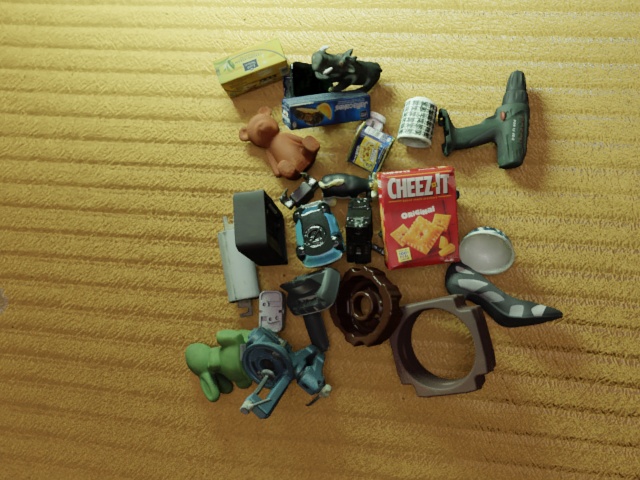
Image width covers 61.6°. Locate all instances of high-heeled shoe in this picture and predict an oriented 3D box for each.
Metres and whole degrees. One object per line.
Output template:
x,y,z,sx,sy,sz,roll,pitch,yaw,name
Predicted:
0.405,0.115,1.199,0.249,0.086,0.145,0,68,-1,high-heeled shoe

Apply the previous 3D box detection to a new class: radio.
-0.129,-0.022,1.195,0.073,0.229,0.131,-6,77,5,radio

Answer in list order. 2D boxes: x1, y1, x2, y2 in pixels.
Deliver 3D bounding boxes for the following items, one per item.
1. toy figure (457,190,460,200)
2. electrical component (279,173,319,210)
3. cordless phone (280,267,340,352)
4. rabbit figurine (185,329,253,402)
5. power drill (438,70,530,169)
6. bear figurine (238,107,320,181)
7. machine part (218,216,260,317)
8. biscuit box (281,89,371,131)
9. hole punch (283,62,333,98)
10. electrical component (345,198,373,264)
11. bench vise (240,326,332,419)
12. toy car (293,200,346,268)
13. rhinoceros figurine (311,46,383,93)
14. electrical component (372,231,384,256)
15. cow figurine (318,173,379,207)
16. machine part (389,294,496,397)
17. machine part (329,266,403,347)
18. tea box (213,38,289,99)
0.245,-0.100,1.247,0.155,0.064,0.058,-7,45,1,toy figure
-0.047,-0.114,1.271,0.045,0.078,0.102,44,89,11,electrical component
-0.001,0.163,1.207,0.147,0.089,0.184,-20,89,45,cordless phone
-0.230,0.282,1.240,0.170,0.121,0.159,-6,89,24,rabbit figurine
0.382,-0.276,1.250,0.207,0.086,0.232,-4,85,-2,power drill
-0.101,-0.235,1.271,0.120,0.132,0.196,-43,86,-5,bear figurine
-0.190,0.059,1.266,0.079,0.079,0.243,-13,81,5,machine part
0.016,-0.302,1.240,0.203,0.063,0.059,-12,121,-16,biscuit box
-0.031,-0.361,1.308,0.116,0.092,0.142,0,78,-25,hole punch
0.090,-0.013,1.215,0.058,0.134,0.115,2,40,9,electrical component
-0.087,0.297,1.139,0.223,0.240,0.129,48,122,-4,bench vise
-0.003,-0.004,1.239,0.109,0.102,0.162,-17,66,5,toy car
0.059,-0.392,1.251,0.190,0.112,0.073,1,82,-35,rhinoceros figurine
0.171,0.019,1.257,0.094,0.021,0.063,28,87,8,electrical component
0.083,-0.124,1.249,0.167,0.098,0.068,-1,76,6,cow figurine
0.261,0.225,1.154,0.201,0.087,0.201,-17,84,31,machine part
0.102,0.146,1.187,0.179,0.056,0.179,-6,81,45,machine part
-0.164,-0.418,1.315,0.170,0.098,0.068,-18,81,2,tea box
